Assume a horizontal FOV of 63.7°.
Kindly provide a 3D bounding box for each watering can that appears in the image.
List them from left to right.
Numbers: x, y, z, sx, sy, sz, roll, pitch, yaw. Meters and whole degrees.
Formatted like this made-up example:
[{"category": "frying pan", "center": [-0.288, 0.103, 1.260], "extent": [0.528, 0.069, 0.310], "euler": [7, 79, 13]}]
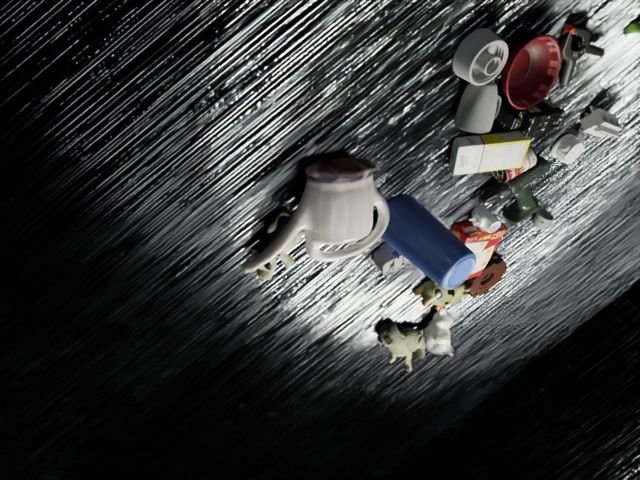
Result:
[{"category": "watering can", "center": [0.003, -0.053, 1.047], "extent": [0.349, 0.105, 0.221], "euler": [-12, 114, -29]}]

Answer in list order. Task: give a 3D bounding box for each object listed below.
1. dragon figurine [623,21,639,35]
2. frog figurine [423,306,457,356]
[{"category": "dragon figurine", "center": [0.880, -0.504, 1.205], "extent": [0.413, 0.247, 0.119], "euler": [-16, 134, -22]}, {"category": "frog figurine", "center": [0.416, 0.316, 1.814], "extent": [0.122, 0.140, 0.157], "euler": [-8, 110, 8]}]
